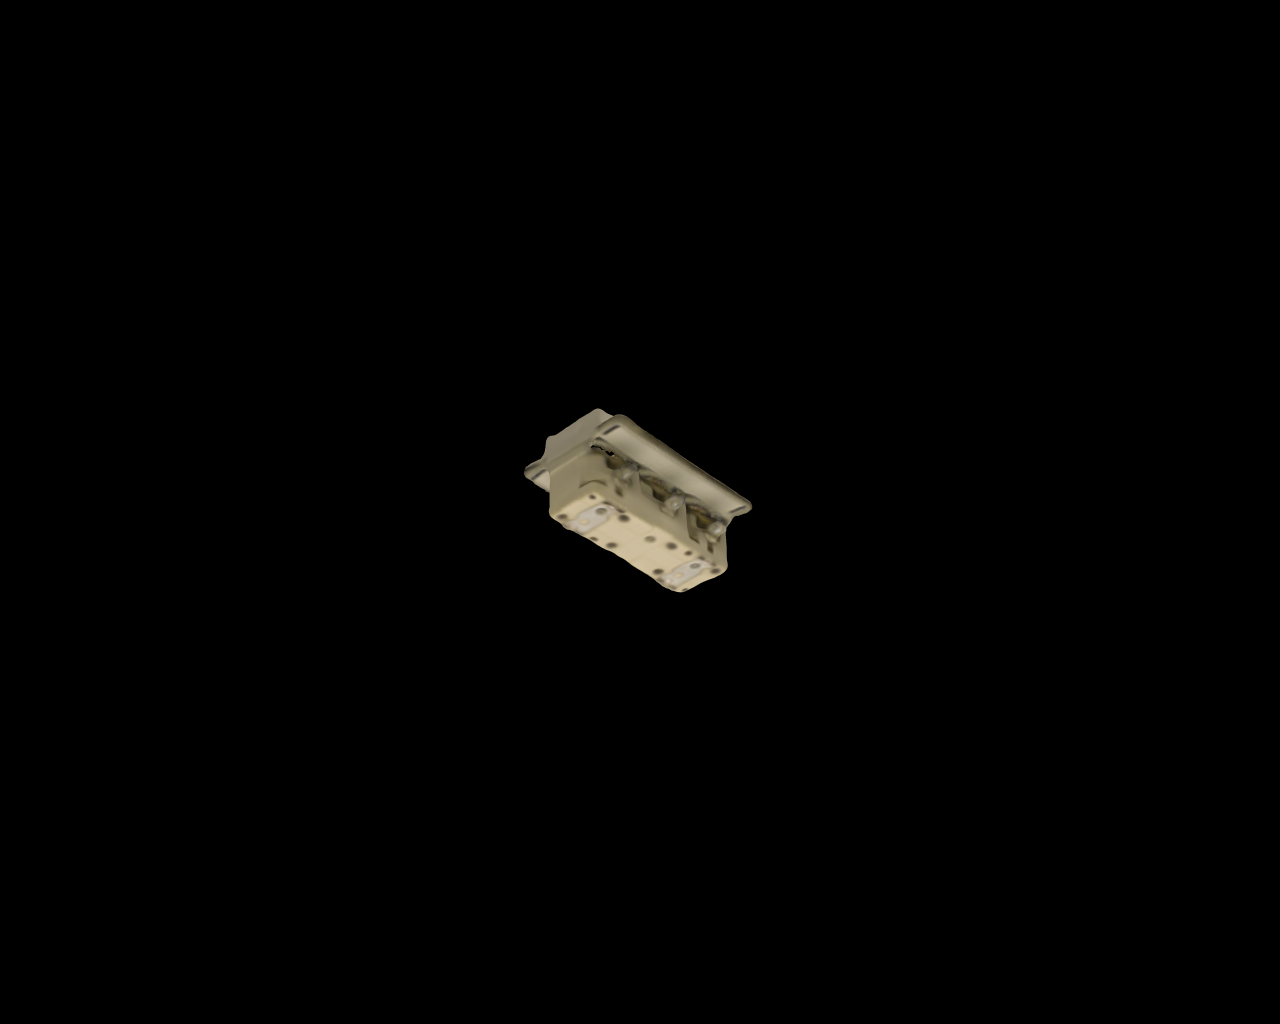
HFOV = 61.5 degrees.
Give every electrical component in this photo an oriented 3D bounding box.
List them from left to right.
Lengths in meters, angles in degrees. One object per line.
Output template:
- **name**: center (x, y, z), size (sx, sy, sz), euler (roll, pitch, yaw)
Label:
- **electrical component**: center (0.001, -0.003, 0.650), size (0.078, 0.063, 0.121), euler (-27, -44, 33)
